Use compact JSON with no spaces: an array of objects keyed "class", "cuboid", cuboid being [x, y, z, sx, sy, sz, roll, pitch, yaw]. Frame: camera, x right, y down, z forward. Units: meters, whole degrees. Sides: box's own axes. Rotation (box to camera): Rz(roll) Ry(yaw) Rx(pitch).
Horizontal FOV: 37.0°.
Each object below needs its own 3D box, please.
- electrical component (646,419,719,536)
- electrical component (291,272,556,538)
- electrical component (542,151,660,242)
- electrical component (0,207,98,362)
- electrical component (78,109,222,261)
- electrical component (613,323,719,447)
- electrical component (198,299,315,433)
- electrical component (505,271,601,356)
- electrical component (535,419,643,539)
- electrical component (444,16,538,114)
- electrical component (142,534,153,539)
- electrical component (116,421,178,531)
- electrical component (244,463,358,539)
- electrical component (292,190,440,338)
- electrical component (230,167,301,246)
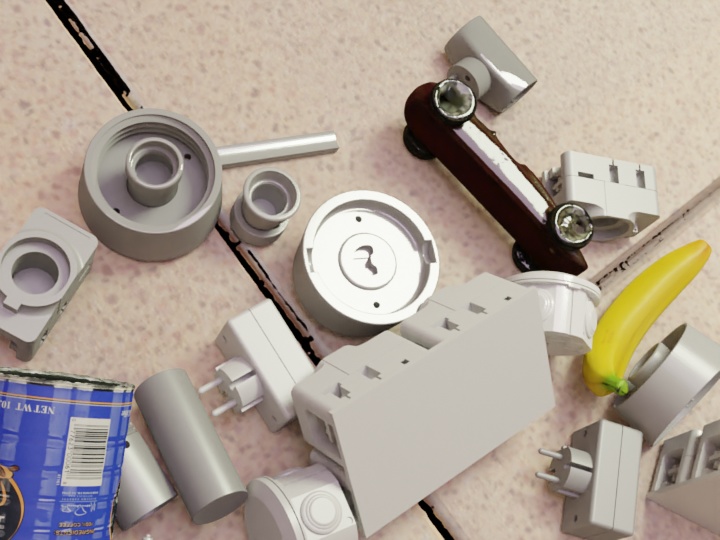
[{"class":"electrical component","cuboid":[0.340,0.184,0.847,0.186,0.105,0.060,28,62,-7]},{"class":"electrical component","cuboid":[0.048,0.090,0.776,0.186,0.060,0.105,-29,121,-27]},{"class":"electrical component","cuboid":[0.208,-0.061,0.931,0.089,0.050,0.055,8,66,-16]},{"class":"electrical component","cuboid":[-0.226,0.009,0.743,0.050,0.055,0.089,30,62,-6]},{"class":"electrical component","cuboid":[-0.152,-0.067,0.791,0.108,0.060,0.108,4,71,-12]},{"class":"electrical component","cuboid":[0.252,0.093,0.860,0.064,0.099,0.099,40,61,6]},{"class":"electrical component","cuboid":[-0.079,0.078,0.772,0.076,0.047,0.083,-29,81,-27]},{"class":"electrical component","cuboid":[0.149,0.035,0.855,0.080,0.080,0.051,13,70,-14]},{"class":"electrical component","cuboid":[0.170,0.158,0.830,0.076,0.047,0.083,18,64,-12]},{"class":"electrical component","cuboid":[0.103,-0.172,0.942,0.079,0.043,0.077,-38,85,-28]},{"class":"electrical component","cuboid":[-0.132,0.219,0.688,0.061,0.061,0.096,10,66,-16]},{"class":"electrical component","cuboid":[-0.163,0.129,0.724,0.043,0.043,0.081,-30,81,-27]},{"class":"electrical component","cuboid":[-0.042,0.174,0.730,0.051,0.080,0.080,-16,75,-30]},{"class":"electrical component","cuboid":[0.000,0.000,0.825,0.108,0.060,0.108,7,67,-17]},{"class":"electrical component","cuboid":[-0.073,-0.047,0.821,0.045,0.055,0.045,7,67,-17]}]
